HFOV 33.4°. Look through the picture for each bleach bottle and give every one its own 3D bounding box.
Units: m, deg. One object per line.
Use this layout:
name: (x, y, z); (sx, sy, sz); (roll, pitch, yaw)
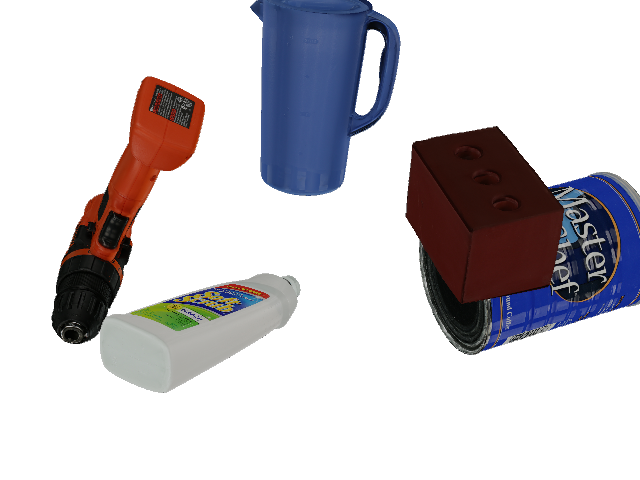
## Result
bleach bottle: (-0.113, 0.084, 1.154); (0.103, 0.068, 0.250); (18, 25, 31)

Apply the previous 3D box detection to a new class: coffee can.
coffee can: (0.157, 0.015, 0.775); (0.140, 0.103, 0.103); (-15, 4, -17)

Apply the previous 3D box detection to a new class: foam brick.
foam brick: (0.083, -0.014, 0.558); (0.053, 0.051, 0.078); (-11, 43, -16)

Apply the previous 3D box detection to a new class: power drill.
power drill: (-0.162, -0.027, 0.872); (0.057, 0.188, 0.184); (24, 31, -17)

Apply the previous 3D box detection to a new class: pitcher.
pitcher: (-0.003, -0.182, 1.317); (0.144, 0.243, 0.149); (-10, 29, -29)
